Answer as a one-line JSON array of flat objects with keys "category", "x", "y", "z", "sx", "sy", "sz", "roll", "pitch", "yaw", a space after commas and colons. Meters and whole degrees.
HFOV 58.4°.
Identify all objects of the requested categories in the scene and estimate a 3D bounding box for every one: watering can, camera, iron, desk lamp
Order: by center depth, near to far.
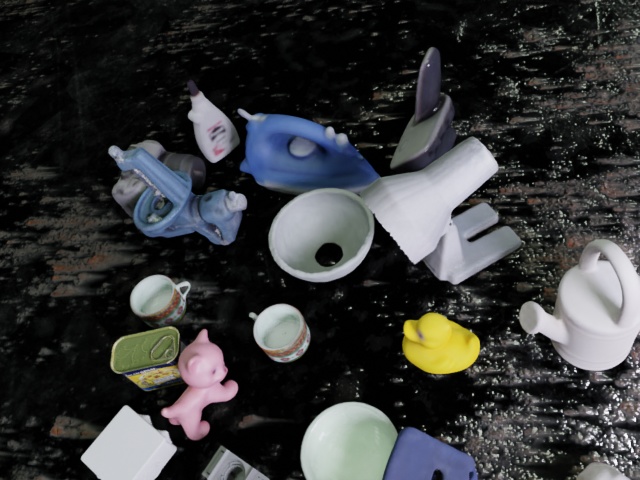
[{"category": "watering can", "x": 0.330, "y": 0.078, "z": 0.684, "sx": 0.173, "sy": 0.194, "sz": 0.100, "roll": -35, "pitch": 54, "yaw": -10}, {"category": "desk lamp", "x": 0.169, "y": -0.035, "z": 0.794, "sx": 0.203, "sy": 0.214, "sz": 0.117, "roll": -29, "pitch": 53, "yaw": -6}, {"category": "iron", "x": -0.021, "y": -0.158, "z": 0.978, "sx": 0.257, "sy": 0.142, "sz": 0.119, "roll": 12, "pitch": 60, "yaw": 22}, {"category": "camera", "x": -0.291, "y": -0.119, "z": 1.048, "sx": 0.136, "sy": 0.101, "sz": 0.143, "roll": 5, "pitch": 57, "yaw": 19}]

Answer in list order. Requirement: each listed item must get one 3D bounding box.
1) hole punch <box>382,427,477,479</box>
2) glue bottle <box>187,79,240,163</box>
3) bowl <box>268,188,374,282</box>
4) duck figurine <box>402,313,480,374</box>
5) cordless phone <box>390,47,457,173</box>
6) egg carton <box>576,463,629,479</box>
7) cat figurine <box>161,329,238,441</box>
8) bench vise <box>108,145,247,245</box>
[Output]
[{"category": "hole punch", "x": 0.126, "y": 0.283, "z": 0.660, "sx": 0.100, "sy": 0.091, "sz": 0.109, "roll": 13, "pitch": 60, "yaw": 23}, {"category": "glue bottle", "x": -0.207, "y": -0.224, "z": 1.054, "sx": 0.037, "sy": 0.173, "sz": 0.078, "roll": 35, "pitch": 71, "yaw": 32}, {"category": "bowl", "x": 0.008, "y": 0.003, "z": 0.898, "sx": 0.167, "sy": 0.075, "sz": 0.167, "roll": -7, "pitch": 54, "yaw": 10}, {"category": "duck figurine", "x": 0.158, "y": 0.129, "z": 0.762, "sx": 0.104, "sy": 0.086, "sz": 0.077, "roll": 4, "pitch": 57, "yaw": 18}, {"category": "cordless phone", "x": 0.164, "y": -0.205, "z": 0.933, "sx": 0.094, "sy": 0.185, "sz": 0.148, "roll": 11, "pitch": 59, "yaw": 22}, {"category": "egg carton", "x": 0.324, "y": 0.316, "z": 0.596, "sx": 0.107, "sy": 0.069, "sz": 0.150, "roll": -43, "pitch": 56, "yaw": -16}, {"category": "cat figurine", "x": -0.170, "y": 0.194, "z": 0.786, "sx": 0.067, "sy": 0.118, "sz": 0.128, "roll": 22, "pitch": 64, "yaw": 27}, {"category": "bench vise", "x": -0.230, "y": -0.085, "z": 0.934, "sx": 0.207, "sy": 0.220, "sz": 0.121, "roll": -14, "pitch": 53, "yaw": 5}]
